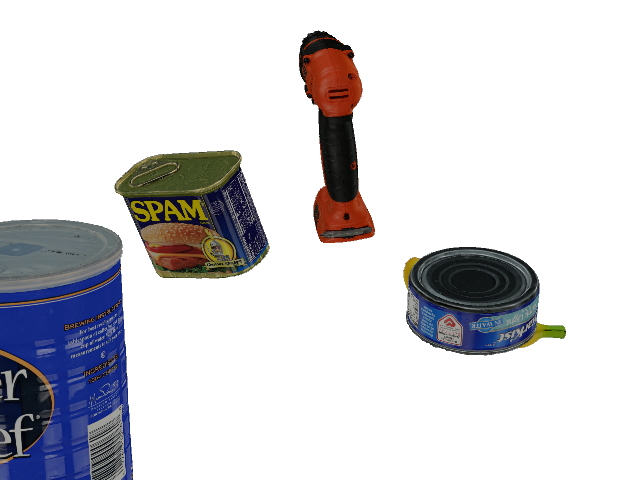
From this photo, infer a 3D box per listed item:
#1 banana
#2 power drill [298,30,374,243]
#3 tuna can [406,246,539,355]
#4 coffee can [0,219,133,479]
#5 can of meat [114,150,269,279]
[{"bbox_3d":[0.136,0.062,1.026,0.069,0.037,0.198,1,20,-44],"label":"banana"},{"bbox_3d":[0.012,-0.105,1.055,0.057,0.188,0.184,-8,24,-1],"label":"power drill"},{"bbox_3d":[0.099,0.037,0.696,0.086,0.034,0.086,-1,28,0],"label":"tuna can"},{"bbox_3d":[-0.149,0.069,0.543,0.103,0.140,0.103,0,16,0],"label":"coffee can"},{"bbox_3d":[-0.098,-0.018,0.829,0.102,0.084,0.057,0,34,30],"label":"can of meat"}]
